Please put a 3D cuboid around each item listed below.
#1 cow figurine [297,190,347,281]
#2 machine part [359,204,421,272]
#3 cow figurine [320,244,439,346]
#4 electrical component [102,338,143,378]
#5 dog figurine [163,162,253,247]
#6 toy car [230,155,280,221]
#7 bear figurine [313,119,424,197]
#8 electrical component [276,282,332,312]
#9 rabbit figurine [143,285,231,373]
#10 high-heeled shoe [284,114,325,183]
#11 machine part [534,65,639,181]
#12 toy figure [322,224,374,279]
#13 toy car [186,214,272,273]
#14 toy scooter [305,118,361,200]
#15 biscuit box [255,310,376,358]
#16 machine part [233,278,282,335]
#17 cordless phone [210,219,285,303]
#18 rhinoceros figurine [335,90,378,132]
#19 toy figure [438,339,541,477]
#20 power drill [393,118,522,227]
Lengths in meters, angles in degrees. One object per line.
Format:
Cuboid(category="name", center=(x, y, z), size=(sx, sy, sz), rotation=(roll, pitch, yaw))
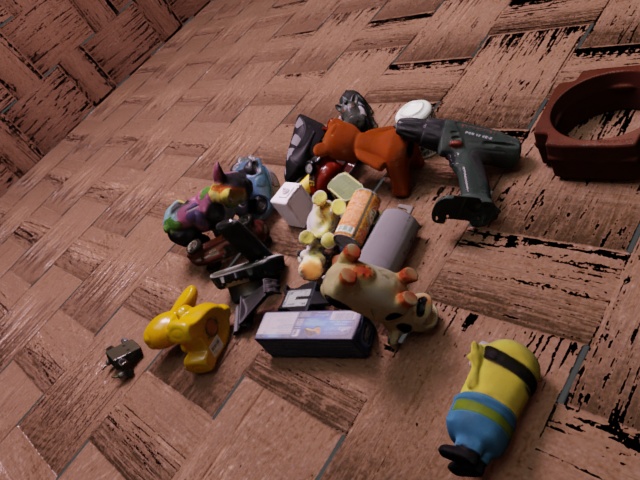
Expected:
Cuboid(category="cow figurine", center=(-0.004, -0.003, 1.022), size=(0.068, 0.098, 0.167), rotation=(18, 83, -1))
Cuboid(category="machine part", center=(0.110, 0.029, 0.941), size=(0.079, 0.079, 0.243), rotation=(5, 52, 40))
Cuboid(category="cow figurine", center=(0.093, 0.093, 0.810), size=(0.127, 0.195, 0.085), rotation=(-49, 25, 48))
Cuboid(category="electrical component", center=(-0.420, 0.251, 1.140), size=(0.102, 0.045, 0.078), rotation=(14, 31, 42))
Cuboid(category="dog figurine", center=(-0.248, -0.079, 1.184), size=(0.191, 0.219, 0.108), rotation=(-13, 70, -23))
Cuboid(category="toy car", center=(-0.145, -0.117, 1.262), size=(0.103, 0.161, 0.109), rotation=(-8, 3, -41))
Cuboid(category="bear figurine", center=(0.097, -0.175, 1.098), size=(0.196, 0.131, 0.120), rotation=(6, 54, 29))
Cuboid(category="electrical component", center=(-0.017, 0.115, 0.970), size=(0.119, 0.047, 0.075), rotation=(-10, 45, 29))
Cuboid(category="rabbit figurine", center=(-0.269, 0.166, 1.050), size=(0.173, 0.121, 0.162), rotation=(-12, 38, 28))
Cuboid(category="high-heeled shoe", center=(-0.046, -0.232, 1.369), size=(0.145, 0.086, 0.249), rotation=(-62, 11, 19))
Cuboid(category="machine part", center=(0.479, -0.193, 0.889), size=(0.202, 0.087, 0.201), rotation=(10, 57, 41))
Cuboid(category="toy figure", center=(0.058, 0.032, 0.994), size=(0.064, 0.057, 0.154), rotation=(-7, 50, 48))
Cuboid(category="toy car", center=(-0.202, 0.014, 1.184), size=(0.202, 0.089, 0.053), rotation=(-24, 43, 15))
Cuboid(category="toy scooter", center=(0.028, -0.185, 1.183), size=(0.184, 0.135, 0.075), rotation=(-49, 40, -15))
Cuboid(category="biscuit box", center=(-0.009, 0.158, 0.906), size=(0.203, 0.062, 0.059), rotation=(-6, 46, 32))
Cuboid(category="machine part", center=(-0.125, 0.121, 1.027), size=(0.139, 0.039, 0.084), rotation=(-43, 25, 34))
Cuboid(category="cordless phone", center=(-0.169, 0.035, 1.060), size=(0.147, 0.184, 0.089), rotation=(-16, 46, 23))
Cuboid(category="rhinoceros figurine", center=(0.085, -0.303, 1.286), size=(0.073, 0.112, 0.190), rotation=(-22, 32, 14))
Cuboid(category="toy figure", center=(0.214, 0.206, 0.672), size=(0.089, 0.082, 0.180), rotation=(17, 52, 24))
Cuboid(category="power drill", center=(0.239, -0.127, 0.957), size=(0.232, 0.085, 0.207), rotation=(8, 52, 3))
